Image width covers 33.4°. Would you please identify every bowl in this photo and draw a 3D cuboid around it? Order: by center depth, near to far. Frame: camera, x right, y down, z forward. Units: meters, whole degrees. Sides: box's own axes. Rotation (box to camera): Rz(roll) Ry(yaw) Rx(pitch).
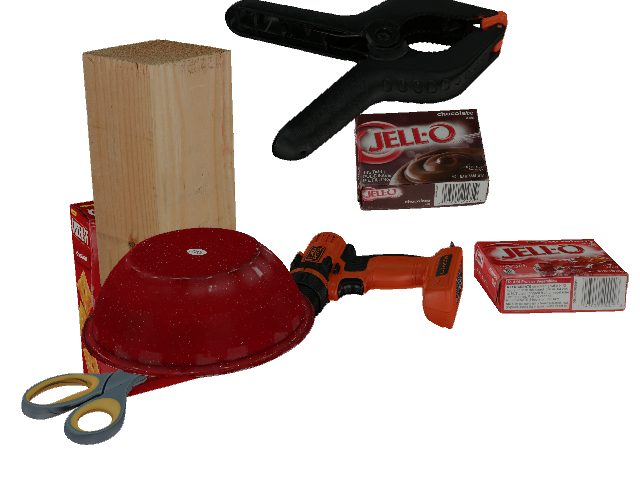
[{"bbox_3d":[-0.085,0.033,0.732,0.162,0.055,0.162,-2,22,1],"label":"bowl"}]

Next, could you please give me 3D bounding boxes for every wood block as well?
[{"bbox_3d":[-0.134,-0.058,0.904,0.091,0.206,0.090,16,26,37],"label":"wood block"}]

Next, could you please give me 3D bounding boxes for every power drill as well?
[{"bbox_3d":[0.053,0.050,1.140,0.188,0.057,0.184,5,31,15],"label":"power drill"}]

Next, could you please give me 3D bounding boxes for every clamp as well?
[{"bbox_3d":[0.033,-0.103,0.639,0.171,0.120,0.039,-7,-27,-5],"label":"clamp"}]

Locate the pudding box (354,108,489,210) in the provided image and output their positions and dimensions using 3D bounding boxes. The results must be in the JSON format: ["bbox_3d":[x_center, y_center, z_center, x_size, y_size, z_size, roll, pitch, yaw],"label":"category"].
[{"bbox_3d":[0.088,-0.072,0.944,0.113,0.090,0.039,-1,-39,-1],"label":"pudding box"}]

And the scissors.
[{"bbox_3d":[-0.161,0.130,0.944,0.201,0.016,0.096,-12,35,-34],"label":"scissors"}]

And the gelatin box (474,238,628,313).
[{"bbox_3d":[0.156,0.023,0.734,0.089,0.030,0.073,-1,19,-4],"label":"gelatin box"}]

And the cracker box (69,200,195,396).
[{"bbox_3d":[-0.183,0.057,1.185,0.163,0.214,0.072,-11,23,-29],"label":"cracker box"}]
